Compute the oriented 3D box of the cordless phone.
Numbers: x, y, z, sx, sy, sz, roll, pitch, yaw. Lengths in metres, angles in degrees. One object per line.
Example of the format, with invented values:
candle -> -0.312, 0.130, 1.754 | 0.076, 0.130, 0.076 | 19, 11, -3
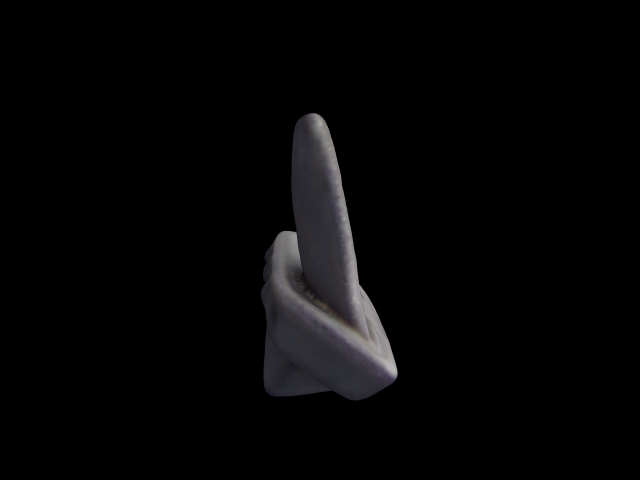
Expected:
cordless phone -> 0.004, 0.001, 0.400 | 0.094, 0.185, 0.147 | -3, 19, -7
